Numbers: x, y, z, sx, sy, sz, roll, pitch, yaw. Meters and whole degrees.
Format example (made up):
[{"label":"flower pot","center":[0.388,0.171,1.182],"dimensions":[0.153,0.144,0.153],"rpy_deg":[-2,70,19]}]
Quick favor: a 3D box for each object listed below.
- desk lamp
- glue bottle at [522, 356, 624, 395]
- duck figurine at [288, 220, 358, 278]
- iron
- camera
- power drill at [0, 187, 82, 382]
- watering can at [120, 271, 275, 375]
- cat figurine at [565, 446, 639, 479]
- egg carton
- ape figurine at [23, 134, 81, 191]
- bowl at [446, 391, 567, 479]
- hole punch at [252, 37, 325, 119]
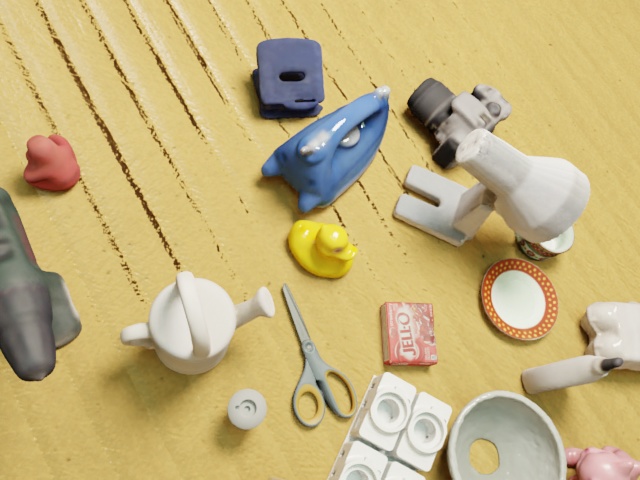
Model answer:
[{"label":"desk lamp","center":[0.241,-0.068,0.825],"dimensions":[0.203,0.213,0.118],"rpy_deg":[23,66,-4]},{"label":"glue bottle","center":[0.352,0.180,0.783],"dimensions":[0.078,0.173,0.037],"rpy_deg":[-8,72,-16]},{"label":"duck figurine","center":[0.007,0.003,0.811],"dimensions":[0.104,0.086,0.077],"rpy_deg":[34,66,0]},{"label":"iron","center":[0.038,-0.163,0.850],"dimensions":[0.118,0.141,0.259],"rpy_deg":[44,66,5]},{"label":"camera","center":[0.223,-0.214,0.937],"dimensions":[0.137,0.100,0.143],"rpy_deg":[45,66,5]},{"label":"power drill","center":[-0.329,0.062,0.638],"dimensions":[0.076,0.208,0.229],"rpy_deg":[-24,77,-20]},{"label":"watering can","center":[-0.144,0.093,0.681],"dimensions":[0.173,0.194,0.101],"rpy_deg":[-33,80,-22]},{"label":"cat figurine","center":[0.393,0.314,0.773],"dimensions":[0.128,0.117,0.067],"rpy_deg":[1,70,-14]},{"label":"egg carton","center":[0.480,0.149,0.883],"dimensions":[0.150,0.069,0.107],"rpy_deg":[5,69,-12]},{"label":"ape figurine","center":[-0.360,-0.108,0.758],"dimensions":[0.076,0.092,0.078],"rpy_deg":[43,66,5]},{"label":"bowl","center":[0.236,0.291,0.766],"dimensions":[0.168,0.074,0.167],"rpy_deg":[5,69,-12]},{"label":"hole punch","center":[-0.045,-0.250,0.890],"dimensions":[0.109,0.091,0.101],"rpy_deg":[-7,72,-16]}]
